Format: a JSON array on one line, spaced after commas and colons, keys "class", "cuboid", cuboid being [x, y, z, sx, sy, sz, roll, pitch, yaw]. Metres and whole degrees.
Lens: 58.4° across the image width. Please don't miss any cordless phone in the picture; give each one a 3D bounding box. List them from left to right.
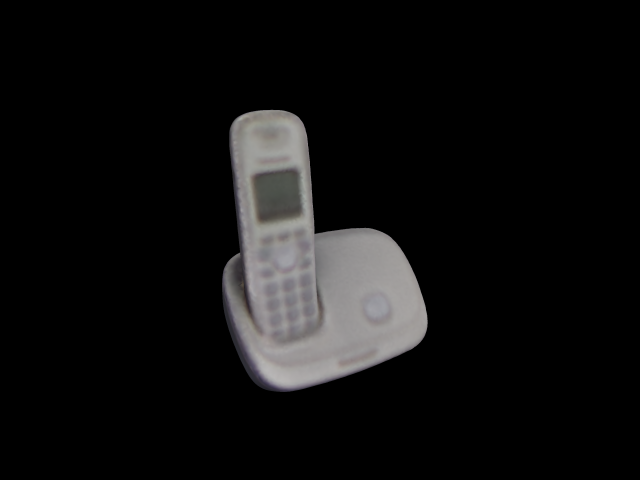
[{"class": "cordless phone", "cuboid": [0.004, 0.001, 0.400, 0.148, 0.185, 0.093, -13, 26, -29]}]
